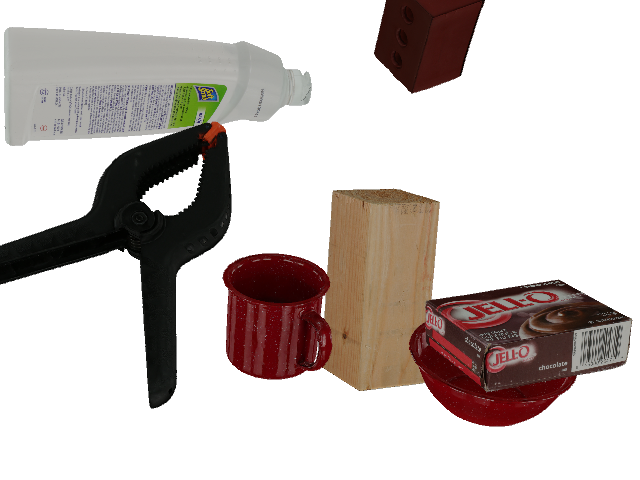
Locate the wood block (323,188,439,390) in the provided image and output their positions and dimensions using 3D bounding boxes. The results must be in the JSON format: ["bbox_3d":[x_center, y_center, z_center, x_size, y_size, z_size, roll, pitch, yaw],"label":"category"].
[{"bbox_3d":[0.065,0.051,1.188,0.090,0.206,0.091,-3,14,-29],"label":"wood block"}]

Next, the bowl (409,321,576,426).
[{"bbox_3d":[0.164,0.132,1.036,0.162,0.055,0.162,4,26,-2],"label":"bowl"}]

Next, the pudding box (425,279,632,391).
[{"bbox_3d":[0.140,0.063,0.734,0.113,0.039,0.090,-6,18,-20],"label":"pudding box"}]

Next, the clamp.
[{"bbox_3d":[-0.115,0.004,0.713,0.165,0.209,0.036,35,-31,13],"label":"clamp"}]

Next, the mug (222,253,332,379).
[{"bbox_3d":[-0.033,0.073,0.933,0.093,0.081,0.117,-21,37,-41],"label":"mug"}]

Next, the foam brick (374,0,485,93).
[{"bbox_3d":[0.080,-0.160,0.804,0.051,0.053,0.078,-25,-31,-26],"label":"foam brick"}]

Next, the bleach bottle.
[{"bbox_3d":[-0.134,-0.125,0.891,0.250,0.068,0.103,-1,-30,-16],"label":"bleach bottle"}]
